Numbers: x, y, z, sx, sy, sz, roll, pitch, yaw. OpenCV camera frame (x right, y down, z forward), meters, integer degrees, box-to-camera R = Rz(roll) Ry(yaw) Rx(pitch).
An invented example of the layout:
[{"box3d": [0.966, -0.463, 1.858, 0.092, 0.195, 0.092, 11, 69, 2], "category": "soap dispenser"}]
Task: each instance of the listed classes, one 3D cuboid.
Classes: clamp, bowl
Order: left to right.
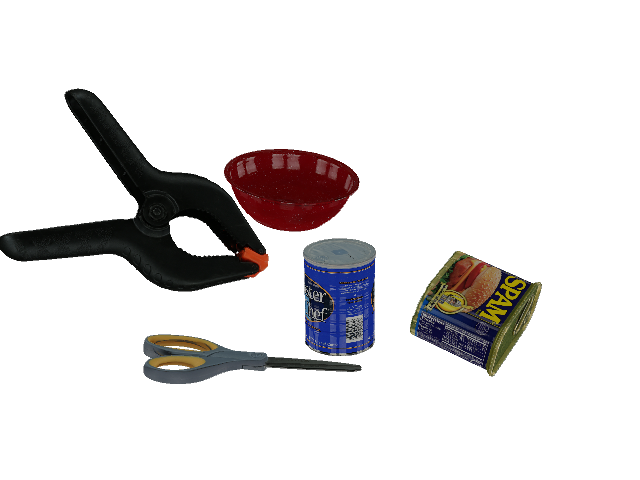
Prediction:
[{"box3d": [-0.113, -0.026, 0.701, 0.171, 0.120, 0.039, 16, -10, -18], "category": "clamp"}, {"box3d": [-0.037, -0.055, 1.273, 0.162, 0.055, 0.162, 5, 26, -3], "category": "bowl"}]

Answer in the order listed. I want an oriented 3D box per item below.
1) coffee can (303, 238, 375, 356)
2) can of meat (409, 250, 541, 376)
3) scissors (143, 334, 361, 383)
[{"box3d": [0.027, 0.080, 1.523, 0.103, 0.140, 0.103, -1, 21, 0], "category": "coffee can"}, {"box3d": [0.140, 0.063, 0.966, 0.084, 0.057, 0.102, 25, 42, 21], "category": "can of meat"}, {"box3d": [-0.071, 0.115, 0.962, 0.202, 0.016, 0.096, 8, 17, 13], "category": "scissors"}]
